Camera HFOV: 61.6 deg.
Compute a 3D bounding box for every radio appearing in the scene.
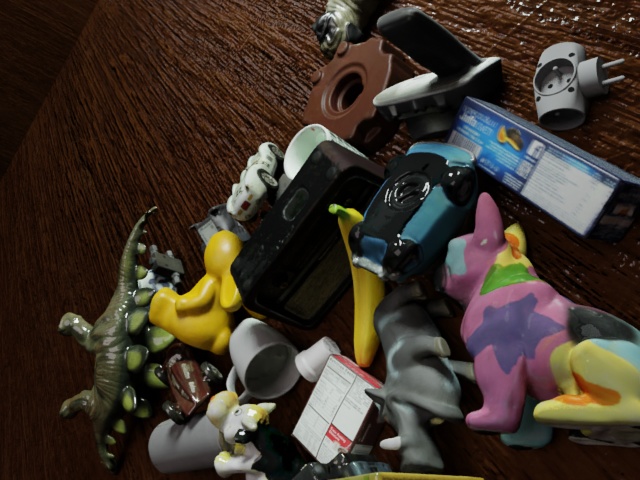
[{"bbox_3d":[-0.001,-0.002,0.670,0.229,0.131,0.073,-53,41,14],"label":"radio"}]

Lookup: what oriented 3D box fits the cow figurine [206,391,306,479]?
[{"bbox_3d":[-0.064,0.246,0.615,0.098,0.068,0.167,-22,95,24],"label":"cow figurine"}]

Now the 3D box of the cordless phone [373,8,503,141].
[{"bbox_3d":[0.105,-0.191,0.611,0.147,0.184,0.088,1,77,46],"label":"cordless phone"}]

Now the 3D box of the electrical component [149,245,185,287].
[{"bbox_3d":[-0.286,0.048,0.995,0.021,0.063,0.094,-49,45,18],"label":"electrical component"}]

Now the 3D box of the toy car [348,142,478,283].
[{"bbox_3d":[0.112,-0.018,0.573,0.109,0.102,0.161,22,77,52],"label":"toy car"}]

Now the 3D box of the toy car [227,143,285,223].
[{"bbox_3d":[-0.097,-0.093,0.828,0.073,0.056,0.202,-51,16,24],"label":"toy car"}]

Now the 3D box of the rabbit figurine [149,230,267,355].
[{"bbox_3d":[-0.156,0.072,0.804,0.163,0.121,0.173,21,88,43],"label":"rabbit figurine"}]

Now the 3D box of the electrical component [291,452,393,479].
[{"bbox_3d":[0.014,0.270,0.537,0.134,0.114,0.058,-50,45,19],"label":"electrical component"}]

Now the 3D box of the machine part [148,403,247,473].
[{"bbox_3d":[-0.162,0.276,0.746,0.243,0.079,0.079,-25,55,38],"label":"machine part"}]

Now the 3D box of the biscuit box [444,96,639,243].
[{"bbox_3d":[0.211,-0.075,0.527,0.203,0.063,0.059,51,128,46],"label":"biscuit box"}]

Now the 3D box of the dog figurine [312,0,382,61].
[{"bbox_3d":[0.074,-0.376,0.814,0.172,0.121,0.190,-7,81,48],"label":"dog figurine"}]

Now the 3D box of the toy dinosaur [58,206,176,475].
[{"bbox_3d":[-0.342,0.177,0.926,0.199,0.105,0.471,2,92,26],"label":"toy dinosaur"}]

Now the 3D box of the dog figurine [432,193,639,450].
[{"bbox_3d":[0.189,0.060,0.465,0.192,0.108,0.219,-21,54,40],"label":"dog figurine"}]

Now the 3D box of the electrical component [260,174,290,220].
[{"bbox_3d":[-0.051,-0.068,0.820,0.102,0.045,0.078,-50,45,17],"label":"electrical component"}]

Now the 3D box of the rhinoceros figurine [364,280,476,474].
[{"bbox_3d":[0.093,0.132,0.536,0.112,0.073,0.190,-30,45,27],"label":"rhinoceros figurine"}]

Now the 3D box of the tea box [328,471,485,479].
[{"bbox_3d":[0.077,0.246,0.439,0.068,0.169,0.098,-28,51,35],"label":"tea box"}]

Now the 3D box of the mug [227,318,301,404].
[{"bbox_3d":[-0.086,0.161,0.725,0.109,0.080,0.107,-56,31,3],"label":"mug"}]

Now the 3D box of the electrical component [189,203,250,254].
[{"bbox_3d":[-0.155,0.007,0.884,0.075,0.048,0.119,-37,84,32],"label":"electrical component"}]

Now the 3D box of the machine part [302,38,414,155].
[{"bbox_3d":[0.050,-0.204,0.773,0.179,0.056,0.179,-21,58,39],"label":"machine part"}]

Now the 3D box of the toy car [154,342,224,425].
[{"bbox_3d":[-0.201,0.197,0.795,0.089,0.053,0.202,-43,19,-9],"label":"toy car"}]
